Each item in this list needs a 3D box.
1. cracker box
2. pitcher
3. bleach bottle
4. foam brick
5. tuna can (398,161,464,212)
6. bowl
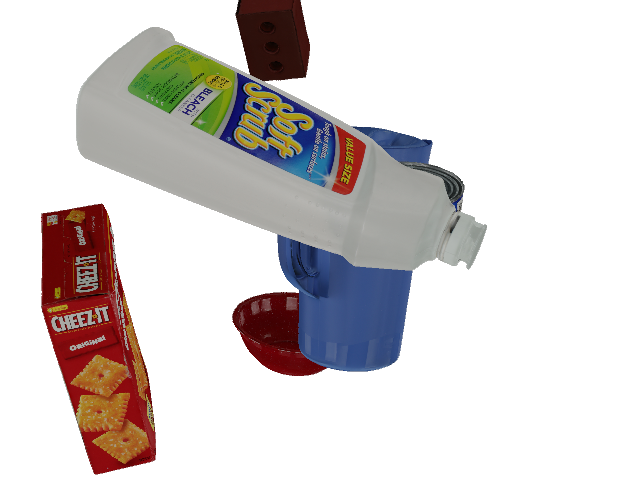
[{"bbox_3d":[-0.219,0.096,1.059,0.072,0.214,0.164,-11,34,-8],"label":"cracker box"},{"bbox_3d":[0.030,0.007,1.091,0.149,0.243,0.145,4,14,0],"label":"pitcher"},{"bbox_3d":[-0.018,-0.048,0.649,0.251,0.068,0.102,23,43,14],"label":"bleach bottle"},{"bbox_3d":[-0.042,-0.190,0.966,0.053,0.051,0.078,-4,-43,9],"label":"foam brick"},{"bbox_3d":[0.074,-0.032,0.873,0.086,0.034,0.086,2,28,-1],"label":"tuna can"},{"bbox_3d":[-0.032,0.124,1.339,0.162,0.055,0.162,5,23,-2],"label":"bowl"}]
